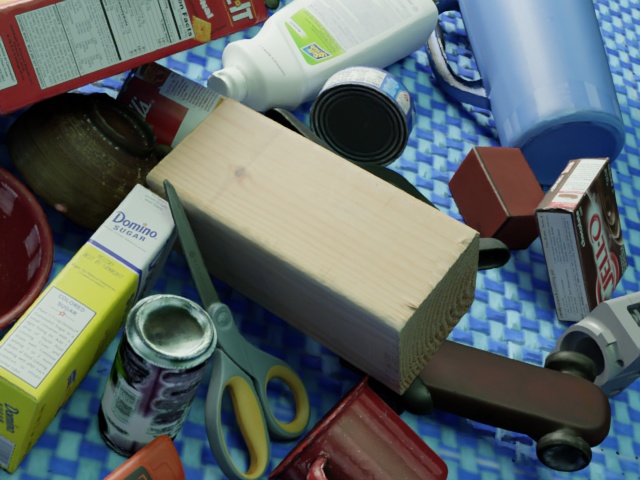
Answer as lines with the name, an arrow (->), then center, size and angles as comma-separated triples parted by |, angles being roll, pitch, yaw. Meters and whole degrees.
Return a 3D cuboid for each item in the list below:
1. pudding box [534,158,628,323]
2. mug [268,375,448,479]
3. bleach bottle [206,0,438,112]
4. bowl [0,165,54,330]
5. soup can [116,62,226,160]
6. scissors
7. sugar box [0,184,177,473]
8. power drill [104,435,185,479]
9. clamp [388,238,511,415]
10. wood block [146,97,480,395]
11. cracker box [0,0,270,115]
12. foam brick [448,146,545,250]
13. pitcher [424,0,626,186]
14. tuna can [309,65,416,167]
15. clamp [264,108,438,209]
pudding box -> 0.220, 0.001, 0.892 | 0.089, 0.039, 0.113 | -47, 127, -44
mug -> 0.025, 0.149, 0.672 | 0.081, 0.093, 0.117 | 44, 13, 5
bleach bottle -> -0.006, -0.179, 0.956 | 0.250, 0.068, 0.103 | -31, 71, -38
bowl -> -0.254, 0.013, 0.675 | 0.162, 0.055, 0.162 | 14, 48, -16
soup can -> -0.106, -0.089, 0.826 | 0.102, 0.069, 0.068 | 27, 46, -5
scissors -> -0.052, 0.058, 0.707 | 0.096, 0.016, 0.202 | -5, 85, -47
sugar box -> -0.151, 0.052, 0.669 | 0.048, 0.093, 0.176 | 34, 46, 1
power drill -> -0.057, 0.205, 0.613 | 0.188, 0.057, 0.184 | 45, 47, 13
clamp -> 0.019, 0.035, 0.771 | 0.210, 0.036, 0.164 | 16, 48, 12
wood block -> -0.005, 0.000, 0.718 | 0.206, 0.090, 0.090 | 31, 64, 24
cracker box -> -0.172, -0.154, 0.764 | 0.213, 0.164, 0.072 | -27, 111, -31
foam brick -> 0.155, -0.035, 0.924 | 0.051, 0.053, 0.078 | -3, 56, -29
pitcher -> 0.199, -0.173, 1.020 | 0.144, 0.149, 0.243 | 19, 48, -32
tuna can -> 0.037, -0.103, 0.897 | 0.086, 0.086, 0.033 | 29, 44, -3
clamp -> 0.019, -0.047, 0.875 | 0.171, 0.039, 0.120 | 16, 53, -20
